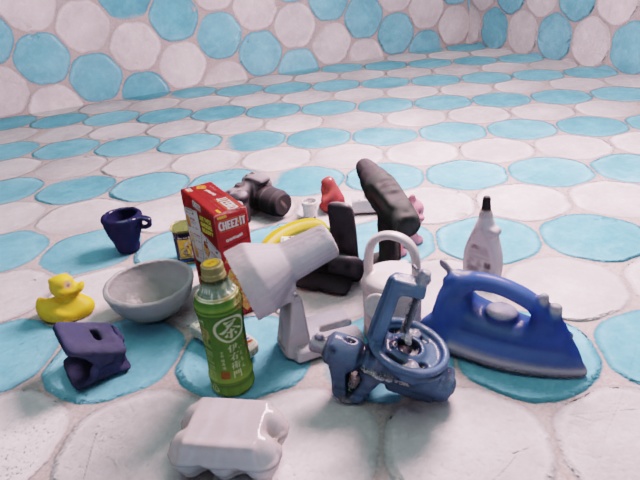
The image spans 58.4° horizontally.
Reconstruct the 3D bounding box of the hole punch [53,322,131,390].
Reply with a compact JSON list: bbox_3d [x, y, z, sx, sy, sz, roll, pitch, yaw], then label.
[{"bbox_3d":[-0.375,0.173,0.944,0.101,0.091,0.108,-22,32,-29],"label":"hole punch"}]

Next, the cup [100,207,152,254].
[{"bbox_3d":[-0.431,-0.017,1.307,0.117,0.095,0.092,2,28,11],"label":"cup"}]

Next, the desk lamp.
[{"bbox_3d":[-0.042,0.085,0.932,0.203,0.214,0.117,-14,29,-17],"label":"desk lamp"}]

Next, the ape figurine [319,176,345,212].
[{"bbox_3d":[0.023,-0.117,1.436,0.076,0.092,0.078,11,31,26],"label":"ape figurine"}]

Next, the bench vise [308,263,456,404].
[{"bbox_3d":[0.088,0.140,0.804,0.207,0.220,0.121,-7,28,-4],"label":"bench vise"}]

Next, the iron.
[{"bbox_3d":[0.293,0.117,0.903,0.257,0.141,0.119,14,33,31],"label":"iron"}]

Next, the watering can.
[{"bbox_3d":[0.119,0.078,0.945,0.101,0.194,0.173,-3,28,2],"label":"watering can"}]

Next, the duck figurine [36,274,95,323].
[{"bbox_3d":[-0.492,0.106,1.093,0.104,0.086,0.077,-7,28,-5],"label":"duck figurine"}]

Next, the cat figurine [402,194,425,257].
[{"bbox_3d":[0.184,-0.043,1.246,0.067,0.118,0.128,17,35,35],"label":"cat figurine"}]

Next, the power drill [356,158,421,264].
[{"bbox_3d":[0.126,-0.035,1.141,0.076,0.209,0.229,-13,29,-15],"label":"power drill"}]

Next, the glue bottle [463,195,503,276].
[{"bbox_3d":[0.315,-0.005,1.096,0.037,0.173,0.077,-27,35,-36],"label":"glue bottle"}]

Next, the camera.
[{"bbox_3d":[-0.150,-0.106,1.430,0.136,0.101,0.143,20,37,38],"label":"camera"}]

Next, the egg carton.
[{"bbox_3d":[-0.119,0.265,0.759,0.150,0.069,0.107,0,28,8],"label":"egg carton"}]

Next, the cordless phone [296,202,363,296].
[{"bbox_3d":[0.010,0.004,1.109,0.147,0.185,0.094,5,29,17],"label":"cordless phone"}]

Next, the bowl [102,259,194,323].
[{"bbox_3d":[-0.316,0.106,1.080,0.167,0.075,0.167,-3,28,2],"label":"bowl"}]
